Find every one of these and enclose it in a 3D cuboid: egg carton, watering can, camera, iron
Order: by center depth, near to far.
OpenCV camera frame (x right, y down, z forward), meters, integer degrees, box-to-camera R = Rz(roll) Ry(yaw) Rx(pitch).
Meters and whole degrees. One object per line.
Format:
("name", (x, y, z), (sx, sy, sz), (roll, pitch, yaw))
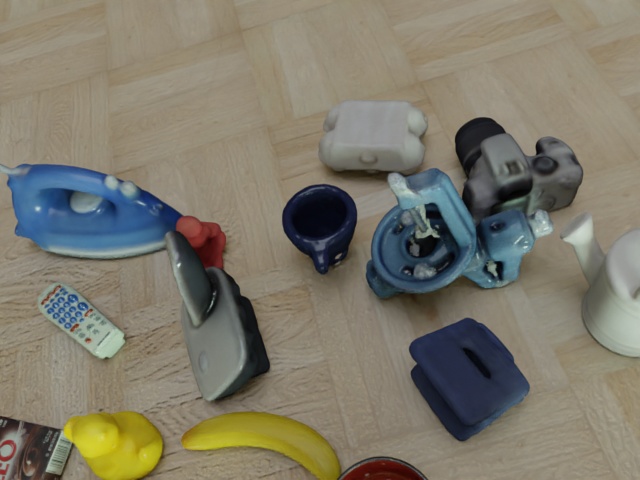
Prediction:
("watering can", (0.326, 0.035, 0.572), (0.172, 0.194, 0.101), (12, 62, 18))
("camera", (0.238, -0.101, 0.727), (0.143, 0.101, 0.136), (-16, 57, 1))
("iron", (-0.308, -0.056, 0.780), (0.257, 0.142, 0.118), (4, 60, 13))
("egg carton", (0.074, -0.142, 0.802), (0.150, 0.069, 0.107), (3, 60, 13))

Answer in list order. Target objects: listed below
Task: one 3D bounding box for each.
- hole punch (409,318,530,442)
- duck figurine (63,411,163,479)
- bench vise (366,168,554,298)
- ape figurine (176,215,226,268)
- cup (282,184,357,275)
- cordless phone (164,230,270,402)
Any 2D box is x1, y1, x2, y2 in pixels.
("hole punch", (0.156, 0.137, 0.604), (0.101, 0.091, 0.108), (-32, 58, -9))
("duck figurine", (-0.232, 0.220, 0.630), (0.104, 0.086, 0.077), (11, 62, 17))
("bench vise", (0.143, -0.022, 0.627), (0.207, 0.220, 0.121), (-26, 58, -5))
("ape figurine", (-0.161, 0.003, 0.746), (0.076, 0.092, 0.078), (34, 70, 27))
("cup", (0.007, 0.003, 0.712), (0.091, 0.095, 0.117), (-8, 58, 6))
("cordless phone", (-0.130, 0.084, 0.635), (0.094, 0.185, 0.147), (-25, 58, -4))
